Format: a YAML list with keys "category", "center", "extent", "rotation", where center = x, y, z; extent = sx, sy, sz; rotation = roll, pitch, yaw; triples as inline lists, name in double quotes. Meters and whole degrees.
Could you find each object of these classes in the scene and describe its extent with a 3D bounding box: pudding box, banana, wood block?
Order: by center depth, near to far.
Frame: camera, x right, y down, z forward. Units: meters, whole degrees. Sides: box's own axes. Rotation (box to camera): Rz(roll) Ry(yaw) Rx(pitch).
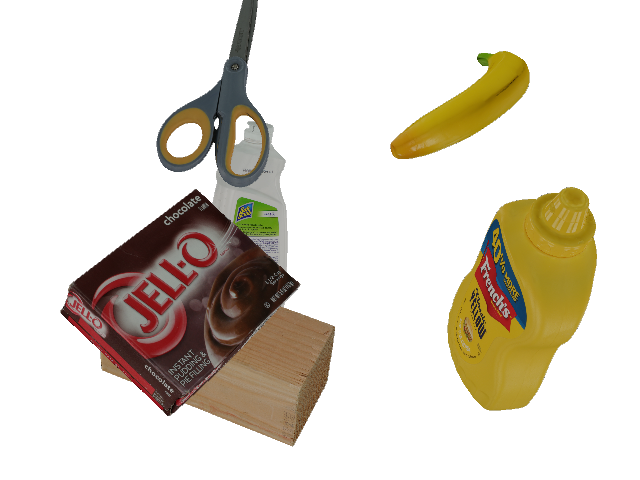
- category: "pudding box"
  center: [-0.081, 0.034, 0.629]
  extent: [0.113, 0.090, 0.039]
  rotation: [-43, -7, -42]
- category: "banana"
  center: [0.131, -0.118, 0.902]
  extent: [0.070, 0.037, 0.197]
  rotation: [-14, 20, 40]
- category: "wood block"
  center: [-0.100, 0.104, 1.028]
  extent: [0.206, 0.090, 0.090]
  rotation: [20, 45, 13]

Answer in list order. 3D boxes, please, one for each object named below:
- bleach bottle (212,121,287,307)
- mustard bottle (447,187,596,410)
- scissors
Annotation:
- category: "bleach bottle"
  center: [-0.076, -0.006, 1.189]
  extent: [0.102, 0.251, 0.068]
  rotation: [-1, 18, -31]
- category: "mustard bottle"
  center: [0.135, 0.029, 0.698]
  extent: [0.058, 0.096, 0.192]
  rotation: [-2, -34, -12]
- category: "scissors"
  center: [-0.086, -0.127, 0.852]
  extent: [0.096, 0.202, 0.016]
  rotation: [-8, -30, -2]
